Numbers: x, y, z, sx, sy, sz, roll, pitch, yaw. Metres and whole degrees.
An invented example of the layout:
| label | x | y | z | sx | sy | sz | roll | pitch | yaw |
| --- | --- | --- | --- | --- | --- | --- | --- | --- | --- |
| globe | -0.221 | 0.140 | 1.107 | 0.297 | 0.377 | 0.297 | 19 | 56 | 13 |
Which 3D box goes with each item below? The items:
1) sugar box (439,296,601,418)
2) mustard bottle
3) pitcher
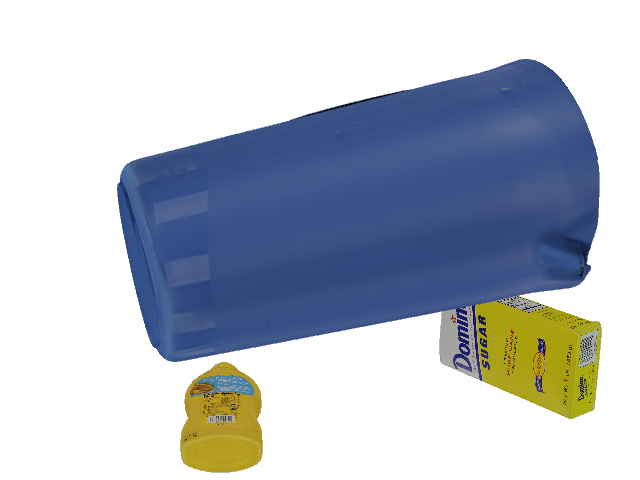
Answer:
| label | x | y | z | sx | sy | sz | roll | pitch | yaw |
| --- | --- | --- | --- | --- | --- | --- | --- | --- | --- |
| sugar box | 0.198 | 0.106 | 1.082 | 0.048 | 0.093 | 0.177 | -12 | 20 | -41 |
| mustard bottle | -0.121 | 0.208 | 1.326 | 0.096 | 0.058 | 0.191 | -2 | 26 | -3 |
| pitcher | 0.015 | -0.019 | 0.590 | 0.242 | 0.145 | 0.149 | -12 | -6 | -14 |
